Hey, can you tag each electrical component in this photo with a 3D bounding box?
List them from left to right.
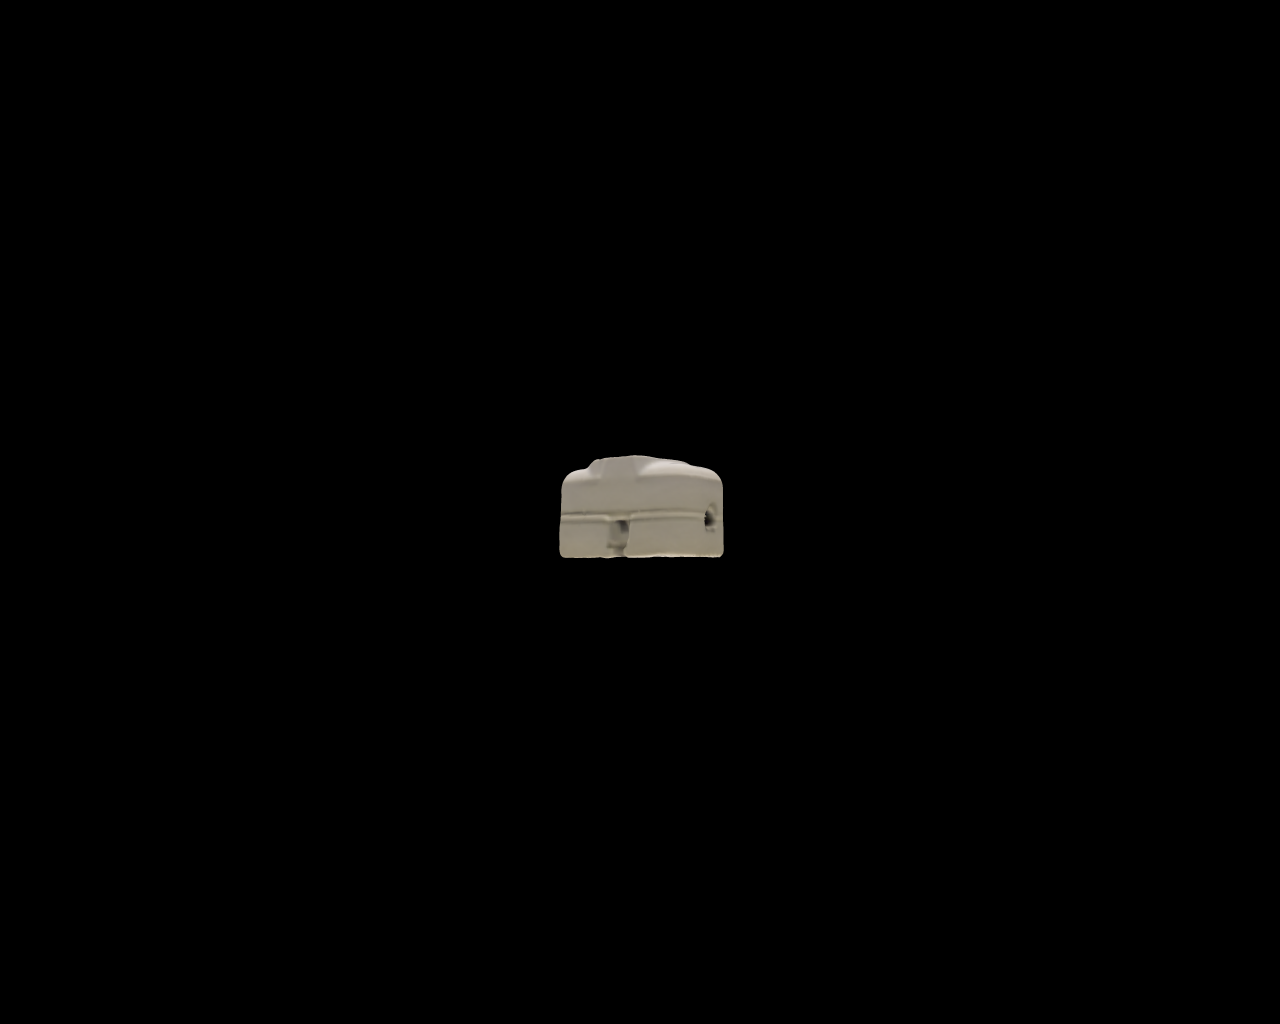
[{"bbox_3d":[0.001,-0.003,0.650,0.095,0.059,0.054,-2,-4,31],"label":"electrical component"}]
